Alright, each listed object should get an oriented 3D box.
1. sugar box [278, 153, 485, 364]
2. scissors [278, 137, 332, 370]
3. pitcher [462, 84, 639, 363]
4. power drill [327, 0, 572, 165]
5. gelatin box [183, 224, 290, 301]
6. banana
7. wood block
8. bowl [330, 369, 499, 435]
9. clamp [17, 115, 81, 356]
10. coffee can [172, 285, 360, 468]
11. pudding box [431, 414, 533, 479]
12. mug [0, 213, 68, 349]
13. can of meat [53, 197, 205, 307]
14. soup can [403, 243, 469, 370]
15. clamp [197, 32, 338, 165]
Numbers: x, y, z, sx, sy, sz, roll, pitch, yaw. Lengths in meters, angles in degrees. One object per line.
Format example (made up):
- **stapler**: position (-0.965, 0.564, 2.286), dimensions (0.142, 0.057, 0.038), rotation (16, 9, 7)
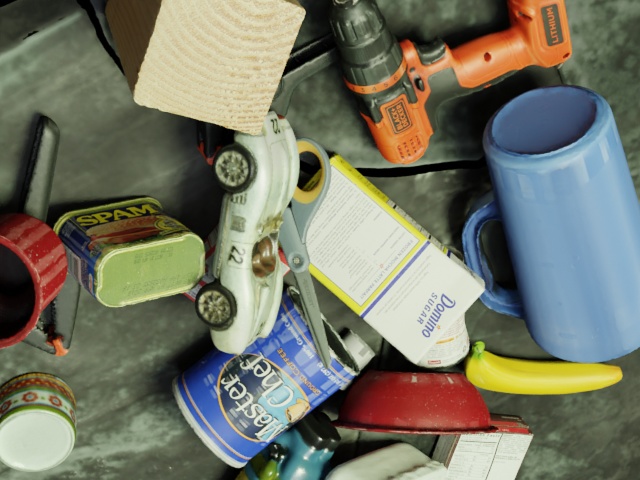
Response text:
- **sugar box**: position (0.049, 0.015, 0.934), dimensions (0.176, 0.048, 0.093), rotation (41, 103, -1)
- **scissors**: position (-0.006, 0.001, 0.904), dimensions (0.096, 0.016, 0.202), rotation (-31, 86, 16)
- **pitcher**: position (0.213, -0.013, 0.949), dimensions (0.149, 0.145, 0.242), rotation (-33, 130, -9)
- **power drill**: position (0.107, -0.165, 0.875), dimensions (0.187, 0.057, 0.184), rotation (-27, 139, 0)
- **gelatin box**: position (-0.078, 0.026, 0.956), dimensions (0.089, 0.030, 0.073), rotation (-45, 121, 9)
- **banana**: position (0.215, 0.136, 1.084), dimensions (0.197, 0.070, 0.037), rotation (10, 70, -30)
- **wood block**: position (-0.089, -0.160, 0.750), dimensions (0.090, 0.206, 0.091), rotation (13, 112, -22)
- **bowl**: position (0.091, 0.153, 1.023), dimensions (0.162, 0.162, 0.055), rotation (4, 84, -18)
- **clamp**: position (-0.269, 0.014, 0.887), dimensions (0.164, 0.036, 0.210), rotation (-19, 121, -11)
- **coffee can**: position (-0.049, 0.124, 0.973), dimensions (0.140, 0.103, 0.102), rotation (-39, 121, 6)
- **pudding box**: position (0.164, 0.238, 1.135), dimensions (0.090, 0.039, 0.113), rotation (9, 112, -20)
- **mug**: position (-0.251, 0.017, 0.817), dimensions (0.093, 0.081, 0.117), rotation (-31, 101, 13)
- **can of meat**: position (-0.156, 0.010, 0.875), dimensions (0.101, 0.084, 0.057), rotation (-13, 119, -33)
- **soup can**: position (0.105, 0.063, 1.007), dimensions (0.068, 0.068, 0.102), rotation (-15, 121, -9)
- **clamp**: position (-0.039, -0.134, 0.879), dimensions (0.120, 0.039, 0.172), rotation (18, 116, -28)
